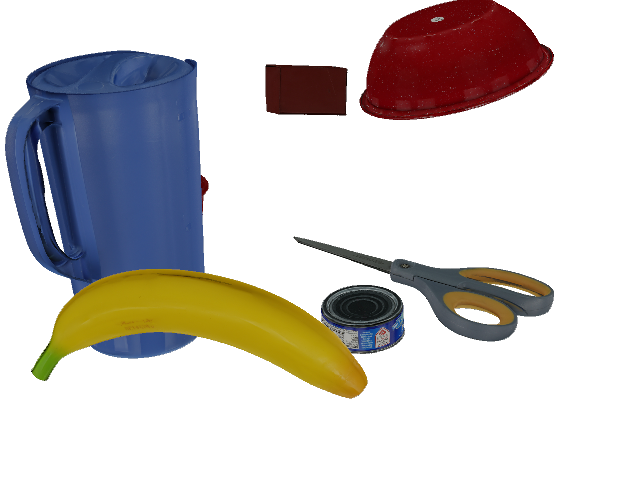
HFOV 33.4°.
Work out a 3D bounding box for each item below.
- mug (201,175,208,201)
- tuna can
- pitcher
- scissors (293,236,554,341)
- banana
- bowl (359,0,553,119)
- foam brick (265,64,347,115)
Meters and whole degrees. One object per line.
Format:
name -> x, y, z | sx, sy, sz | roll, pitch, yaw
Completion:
mug -> -0.170, -0.030, 1.149 | 0.093, 0.081, 0.117 | -5, 29, -17
tuna can -> 0.043, 0.079, 1.092 | 0.086, 0.034, 0.086 | -3, 27, 1
pitcher -> -0.165, -0.026, 0.876 | 0.149, 0.243, 0.145 | -6, 24, -8
scissors -> 0.063, 0.032, 0.760 | 0.202, 0.016, 0.096 | 9, 26, 15
banana -> -0.070, 0.051, 0.625 | 0.198, 0.070, 0.037 | 4, 19, 3
bowl -> 0.103, -0.155, 0.865 | 0.162, 0.055, 0.162 | -15, 24, 7
foam brick -> -0.016, -0.161, 1.146 | 0.078, 0.051, 0.053 | -1, 12, -19
